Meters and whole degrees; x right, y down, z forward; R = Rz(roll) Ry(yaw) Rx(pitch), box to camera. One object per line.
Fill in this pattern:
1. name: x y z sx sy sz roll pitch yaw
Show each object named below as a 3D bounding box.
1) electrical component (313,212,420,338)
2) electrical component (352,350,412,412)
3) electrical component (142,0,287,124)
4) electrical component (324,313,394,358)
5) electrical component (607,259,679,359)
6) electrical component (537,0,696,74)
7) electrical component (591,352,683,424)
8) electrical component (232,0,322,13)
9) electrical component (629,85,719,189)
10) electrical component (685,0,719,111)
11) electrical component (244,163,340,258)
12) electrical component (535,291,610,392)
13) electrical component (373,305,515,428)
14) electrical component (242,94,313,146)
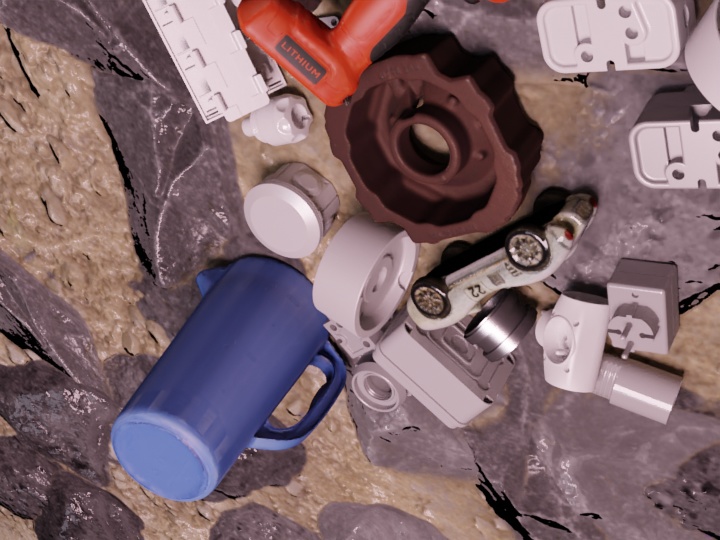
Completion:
1. electrical component: 0.000 0.000 0.965 0.060 0.108 0.108 27 135 21
2. electrical component: 0.027 0.102 1.063 0.078 0.057 0.058 -11 118 39
3. electrical component: -0.122 -0.191 0.909 0.079 0.063 0.121 -26 114 0
4. electrical component: 0.003 0.047 1.034 0.066 0.055 0.048 49 135 -10
5. electrical component: 0.224 0.040 0.869 0.047 0.076 0.065 8 128 30
6. electrical component: 0.178 -0.173 0.739 0.095 0.059 0.053 3 126 31
7. electrical component: 0.234 0.099 0.934 0.081 0.043 0.043 20 133 19
8. electrical component: -0.062 -0.232 0.835 0.080 0.080 0.051 33 141 7
9. electrical component: 0.246 -0.095 0.758 0.095 0.059 0.053 3 126 32
10. electrical component: 0.262 -0.140 0.688 0.099 0.099 0.064 37 142 2
11. electrical component: -0.063 -0.056 0.998 0.080 0.051 0.080 18 132 21
12. electrical component: 0.178 0.056 0.928 0.079 0.044 0.077 30 113 61
13. electrical component: 0.077 0.082 0.998 0.113 0.078 0.057 42 133 -3
14. electrical component: -0.077 -0.131 0.952 0.062 0.043 0.043 -5 121 38
